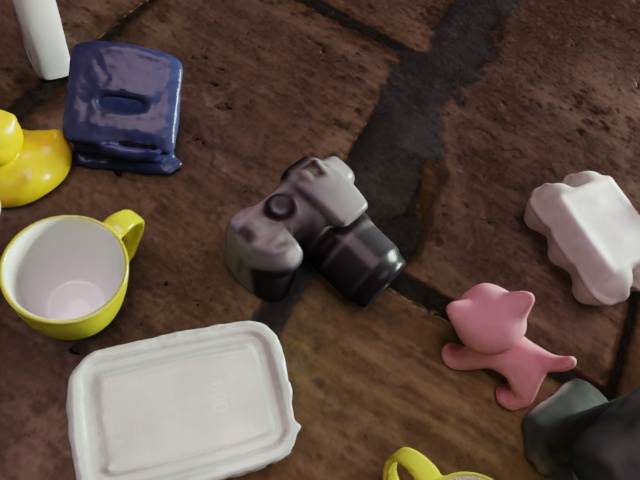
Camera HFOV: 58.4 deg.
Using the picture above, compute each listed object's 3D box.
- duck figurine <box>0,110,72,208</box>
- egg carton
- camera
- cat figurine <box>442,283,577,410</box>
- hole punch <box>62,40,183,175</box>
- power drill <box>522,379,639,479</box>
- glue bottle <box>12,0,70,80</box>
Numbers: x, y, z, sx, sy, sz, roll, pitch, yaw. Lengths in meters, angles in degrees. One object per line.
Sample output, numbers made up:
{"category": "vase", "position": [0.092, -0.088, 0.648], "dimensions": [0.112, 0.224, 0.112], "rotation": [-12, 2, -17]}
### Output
{"category": "duck figurine", "position": [-0.279, -0.082, 0.511], "dimensions": [0.105, 0.086, 0.077], "rotation": [-24, 71, -24]}
{"category": "egg carton", "position": [0.299, -0.004, 0.629], "dimensions": [0.107, 0.069, 0.150], "rotation": [-20, 70, -23]}
{"category": "camera", "position": [0.005, 0.002, 0.532], "dimensions": [0.136, 0.100, 0.143], "rotation": [44, 61, 11]}
{"category": "cat figurine", "position": [0.167, 0.088, 0.519], "dimensions": [0.127, 0.117, 0.067], "rotation": [32, 60, 4]}
{"category": "hole punch", "position": [-0.186, -0.126, 0.555], "dimensions": [0.109, 0.091, 0.101], "rotation": [5, 62, -12]}
{"category": "power drill", "position": [0.269, 0.136, 0.467], "dimensions": [0.230, 0.208, 0.075], "rotation": [-27, 72, -25]}
{"category": "glue bottle", "position": [-0.276, -0.238, 0.543], "dimensions": [0.037, 0.173, 0.078], "rotation": [-24, 71, -24]}
